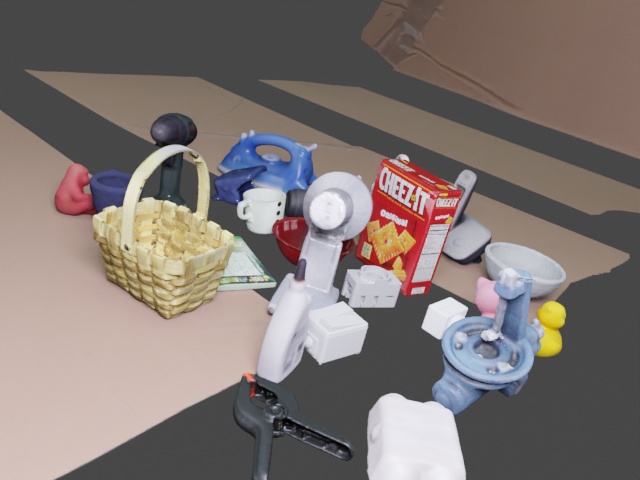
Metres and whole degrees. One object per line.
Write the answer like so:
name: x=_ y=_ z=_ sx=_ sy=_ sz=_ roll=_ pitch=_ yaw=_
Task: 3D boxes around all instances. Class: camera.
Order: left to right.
camera: x=-0.009 y=-0.090 z=1.275 sx=0.137 sy=0.101 sz=0.143 roll=6 pitch=25 yaw=-17

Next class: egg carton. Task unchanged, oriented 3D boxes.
egg carton: x=0.105 y=0.240 z=0.649 sx=0.107 sy=0.069 sz=0.150 roll=13 pitch=24 yaw=-3

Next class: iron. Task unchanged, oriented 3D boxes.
iron: x=-0.127 y=-0.200 z=1.402 sx=0.258 sy=0.141 sz=0.119 roll=19 pitch=24 yaw=11

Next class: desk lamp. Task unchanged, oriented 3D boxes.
desk lamp: x=0.009 y=0.003 z=0.938 sx=0.118 sy=0.213 sz=0.203 roll=16 pitch=24 yaw=6

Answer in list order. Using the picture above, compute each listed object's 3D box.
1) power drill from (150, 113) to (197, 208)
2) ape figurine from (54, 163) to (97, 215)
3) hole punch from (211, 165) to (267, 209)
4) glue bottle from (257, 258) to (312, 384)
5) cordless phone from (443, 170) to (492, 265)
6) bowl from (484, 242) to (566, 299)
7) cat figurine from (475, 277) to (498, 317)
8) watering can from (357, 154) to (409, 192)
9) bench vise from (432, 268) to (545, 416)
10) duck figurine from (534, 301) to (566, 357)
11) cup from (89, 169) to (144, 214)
power drill: x=-0.292 y=-0.150 z=1.118 sx=0.075 sy=0.208 sz=0.229 roll=11 pitch=24 yaw=-6
ape figurine: x=-0.448 y=-0.096 z=1.057 sx=0.076 sy=0.092 sz=0.077 roll=-2 pitch=28 yaw=-31
hole punch: x=-0.181 y=-0.130 z=1.282 sx=0.101 sy=0.091 sz=0.109 roll=18 pitch=24 yaw=9
glue bottle: x=-0.038 y=0.101 z=0.748 sx=0.037 sy=0.173 sz=0.078 roll=23 pitch=25 yaw=20
cordless phone: x=0.322 y=-0.052 z=1.266 sx=0.094 sy=0.185 sz=0.147 roll=-2 pitch=28 yaw=-32
bowl: x=0.410 y=0.073 z=1.177 sx=0.167 sy=0.075 sz=0.167 roll=12 pitch=24 yaw=-5
cat figurine: x=0.293 y=0.120 z=0.956 sx=0.067 sy=0.118 sz=0.127 roll=12 pitch=24 yaw=-5
watering can: x=0.150 y=-0.094 z=1.255 sx=0.173 sy=0.194 sz=0.100 roll=2 pitch=26 yaw=-25
bench vise: x=0.249 y=0.123 z=0.799 sx=0.121 sy=0.220 sz=0.208 roll=25 pitch=26 yaw=24
duck figurine: x=0.388 y=0.147 z=0.987 sx=0.105 sy=0.086 sz=0.077 roll=-9 pitch=33 yaw=-41
cup: x=-0.373 y=-0.071 z=1.041 sx=0.092 sy=0.095 sz=0.117 roll=0 pitch=27 yaw=-28
